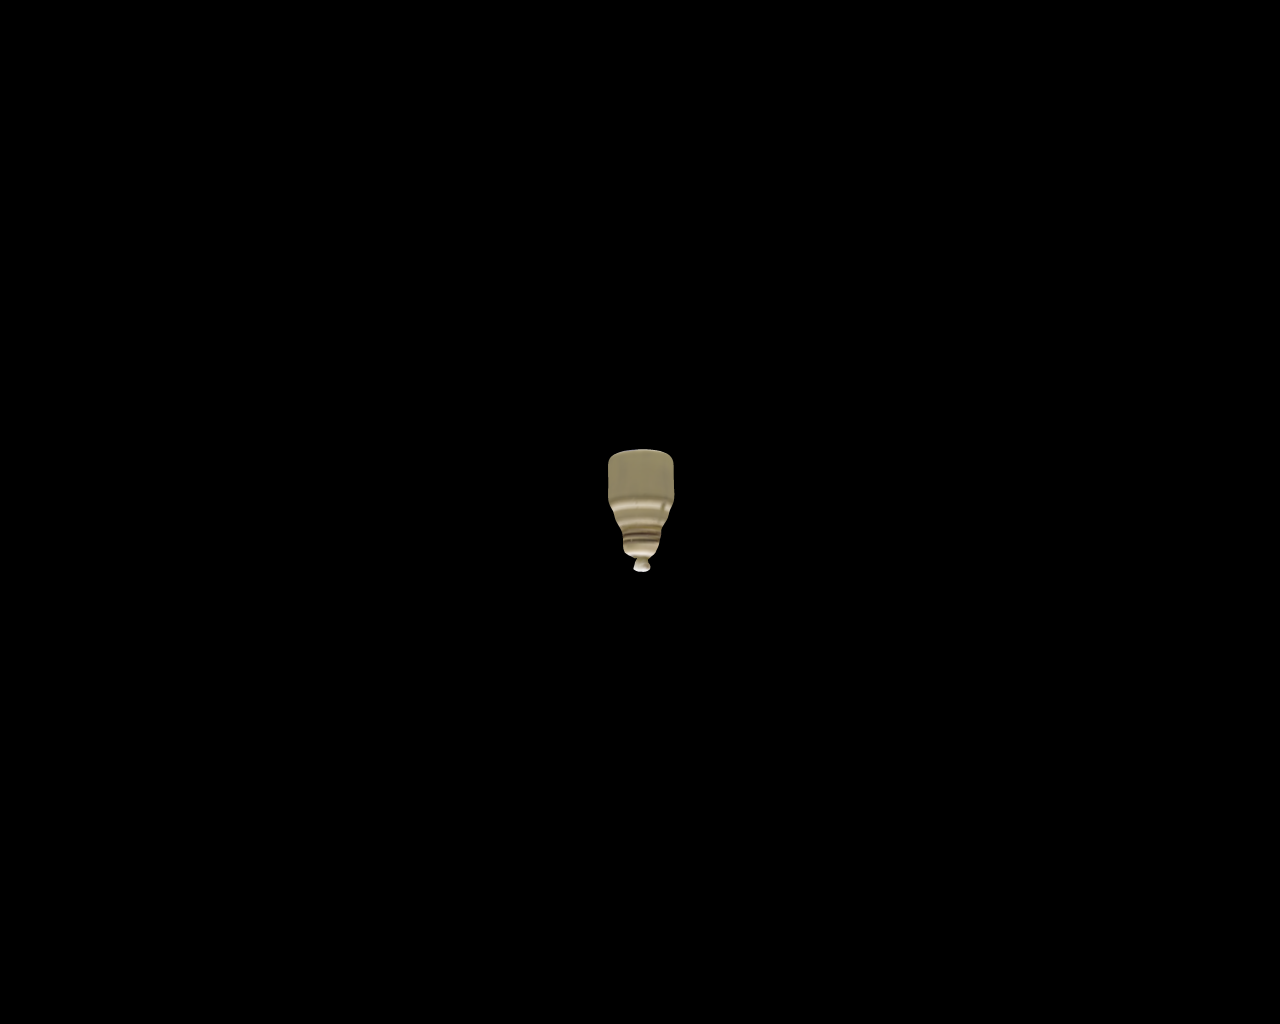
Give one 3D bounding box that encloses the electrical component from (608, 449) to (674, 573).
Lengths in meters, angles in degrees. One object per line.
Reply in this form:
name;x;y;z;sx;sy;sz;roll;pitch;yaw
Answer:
electrical component;0.001;-0.003;0.650;0.040;0.078;0.040;0;-11;0
